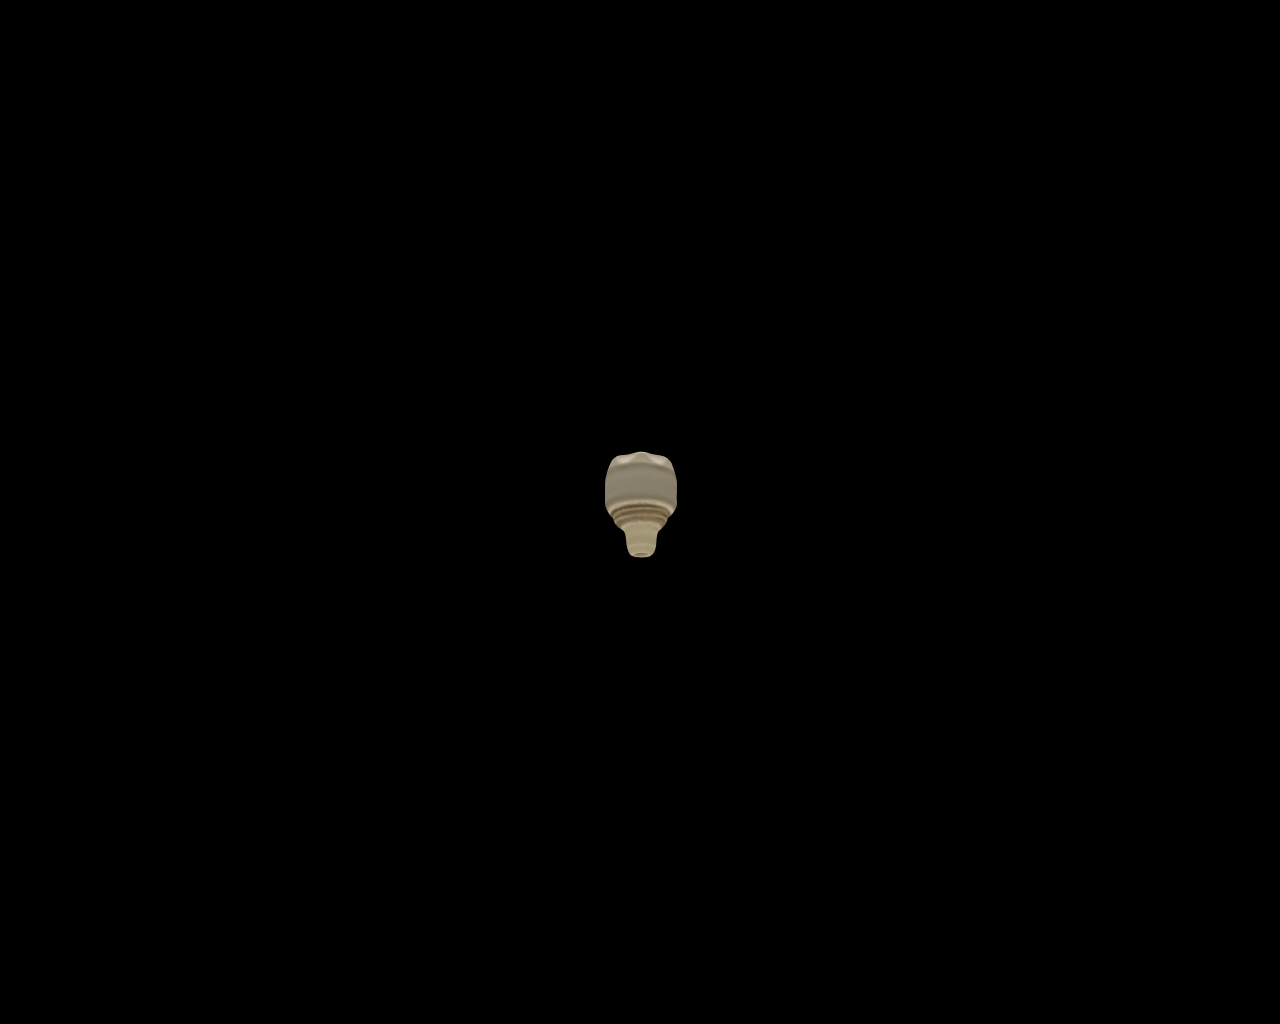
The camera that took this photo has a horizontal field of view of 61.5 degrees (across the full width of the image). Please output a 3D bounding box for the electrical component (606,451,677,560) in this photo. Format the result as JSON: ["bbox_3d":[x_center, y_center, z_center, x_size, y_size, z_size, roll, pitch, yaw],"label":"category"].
[{"bbox_3d":[0.001,-0.003,0.650,0.043,0.062,0.043,0,-18,0],"label":"electrical component"}]
